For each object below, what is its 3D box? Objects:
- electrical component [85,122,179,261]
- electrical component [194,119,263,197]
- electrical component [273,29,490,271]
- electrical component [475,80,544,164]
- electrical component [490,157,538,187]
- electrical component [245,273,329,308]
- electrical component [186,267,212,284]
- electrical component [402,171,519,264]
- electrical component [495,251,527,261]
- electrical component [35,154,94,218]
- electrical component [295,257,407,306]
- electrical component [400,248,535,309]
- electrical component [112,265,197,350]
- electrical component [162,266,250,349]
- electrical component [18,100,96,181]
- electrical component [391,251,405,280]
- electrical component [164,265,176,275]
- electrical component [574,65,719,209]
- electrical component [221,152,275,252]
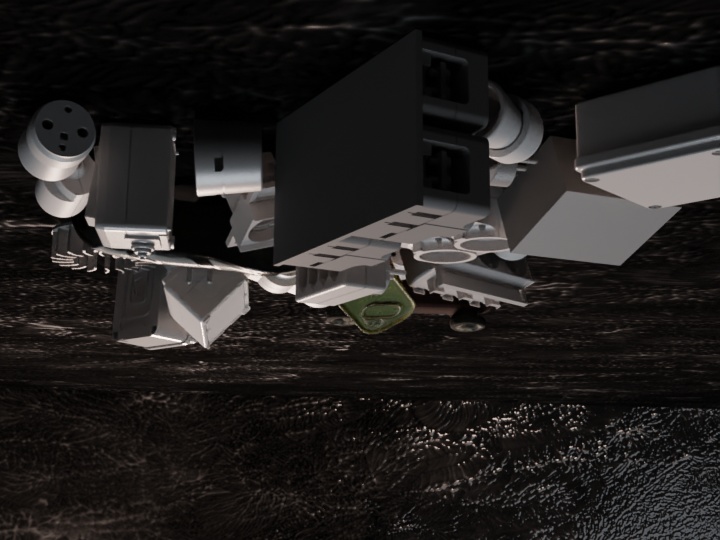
[{"bbox_3d":[-0.167,-0.054,0.792,0.061,0.096,0.061,2,168,-7],"label":"electrical component"},{"bbox_3d":[-0.094,-0.081,0.770,0.047,0.055,0.055,-2,168,-6],"label":"electrical component"},{"bbox_3d":[0.012,-0.068,0.702,0.060,0.105,0.186,7,166,-29],"label":"electrical component"},{"bbox_3d":[0.090,-0.097,0.709,0.045,0.045,0.055,-9,165,36],"label":"electrical component"},{"bbox_3d":[0.090,-0.081,0.786,0.079,0.043,0.077,4,168,-16],"label":"electrical component"},{"bbox_3d":[-0.074,-0.009,1.053,0.138,0.052,0.074,19,164,-10],"label":"electrical component"},{"bbox_3d":[-0.145,-0.024,0.980,0.083,0.075,0.047,-1,168,5],"label":"electrical component"},{"bbox_3d":[0.050,-0.051,0.884,0.186,0.060,0.105,9,165,-34],"label":"electrical component"},{"bbox_3d":[0.144,-0.039,0.988,0.044,0.044,0.065,1,163,-2],"label":"electrical component"},{"bbox_3d":[-0.228,-0.071,0.842,0.043,0.043,0.081,5,167,-22],"label":"electrical component"},{"bbox_3d":[0.000,0.000,0.861,0.076,0.047,0.083,7,166,-29],"label":"electrical component"},{"bbox_3d":[0.102,-0.004,1.035,0.121,0.078,0.063,13,144,-41],"label":"electrical component"},{"bbox_3d":[-0.207,0.022,1.114,0.078,0.113,0.057,-10,161,40],"label":"electrical component"},{"bbox_3d":[-0.149,0.027,1.037,0.061,0.062,0.096,41,160,12],"label":"electrical component"},{"bbox_3d":[-0.211,-0.090,0.750,0.045,0.045,0.055,6,166,-26],"label":"electrical component"},{"bbox_3d":[0.042,-0.017,1.081,0.045,0.045,0.055,1,167,-4],"label":"electrical component"},{"bbox_3d":[-0.176,-0.016,1.053,0.043,0.043,0.062,5,134,-20],"label":"electrical component"},{"bbox_3d":[0.218,-0.086,0.725,0.109,0.056,0.109,-10,164,41],"label":"electrical component"},{"bbox_3d":[-0.080,-0.055,0.837,0.042,0.063,0.081,-13,155,-31],"label":"electrical component"}]
